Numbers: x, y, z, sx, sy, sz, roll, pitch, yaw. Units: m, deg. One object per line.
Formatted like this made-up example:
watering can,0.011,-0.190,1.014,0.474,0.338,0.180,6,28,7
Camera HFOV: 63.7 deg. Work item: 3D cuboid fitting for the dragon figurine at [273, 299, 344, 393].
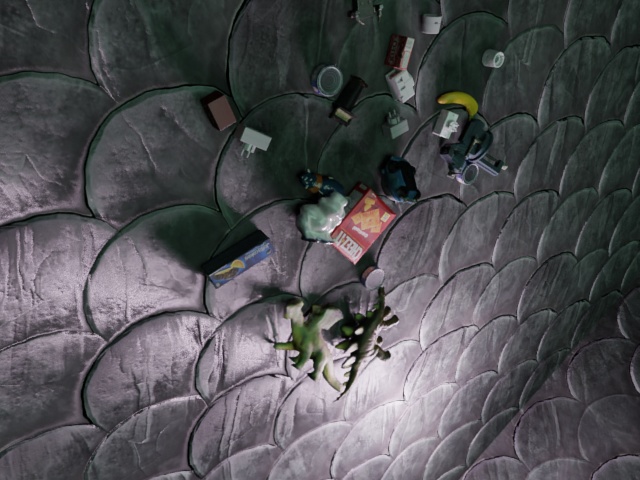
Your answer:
dragon figurine,0.003,0.332,1.723,0.405,0.244,0.123,40,-11,-33

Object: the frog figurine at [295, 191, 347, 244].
frog figurine,0.005,-0.076,1.519,0.137,0.158,0.124,16,13,-21
